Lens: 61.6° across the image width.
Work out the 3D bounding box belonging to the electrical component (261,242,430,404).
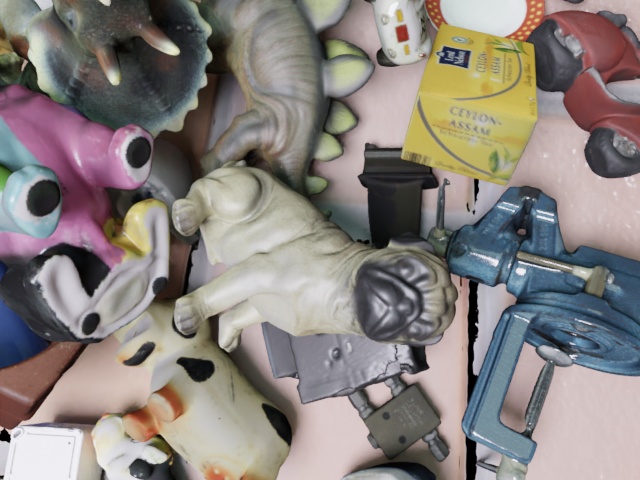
[{"bbox_3d":[0.015,0.077,0.469,0.134,0.058,0.115,-24,71,23],"label":"electrical component"}]

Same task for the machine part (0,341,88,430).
[{"bbox_3d":[-0.268,0.031,0.405,0.201,0.087,0.201,38,43,-15],"label":"machine part"}]

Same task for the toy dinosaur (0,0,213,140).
[{"bbox_3d":[-0.233,-0.127,0.473,0.131,0.405,0.192,-27,87,-46],"label":"toy dinosaur"}]

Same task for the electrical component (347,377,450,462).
[{"bbox_3d":[0.071,0.163,0.481,0.063,0.021,0.094,-35,77,-6],"label":"electrical component"}]

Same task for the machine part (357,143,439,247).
[{"bbox_3d":[0.076,-0.030,0.526,0.084,0.039,0.139,6,74,0],"label":"machine part"}]

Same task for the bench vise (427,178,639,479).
[{"bbox_3d":[0.174,0.076,0.452,0.224,0.128,0.240,23,73,12],"label":"bench vise"}]

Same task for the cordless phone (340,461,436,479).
[{"bbox_3d":[0.022,0.268,0.427,0.184,0.088,0.146,-19,75,3],"label":"cordless phone"}]

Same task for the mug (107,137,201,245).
[{"bbox_3d":[-0.153,-0.036,0.498,0.081,0.107,0.109,-32,113,1],"label":"mug"}]

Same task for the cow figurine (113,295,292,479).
[{"bbox_3d":[-0.101,0.122,0.461,0.195,0.127,0.085,46,120,-1],"label":"cow figurine"}]

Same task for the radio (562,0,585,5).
[{"bbox_3d":[0.203,-0.356,0.577,0.230,0.073,0.131,26,64,8],"label":"radio"}]

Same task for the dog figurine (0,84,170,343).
[{"bbox_3d":[-0.218,-0.043,0.369,0.219,0.191,0.108,24,43,22],"label":"dog figurine"}]

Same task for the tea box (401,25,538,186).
[{"bbox_3d":[0.139,-0.130,0.492,0.098,0.068,0.170,15,43,6],"label":"tea box"}]

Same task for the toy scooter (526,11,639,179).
[{"bbox_3d":[0.297,-0.158,0.528,0.135,0.075,0.184,-24,78,-3],"label":"toy scooter"}]

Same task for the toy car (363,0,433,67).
[{"bbox_3d":[0.077,-0.224,0.512,0.056,0.073,0.202,-10,34,16],"label":"toy car"}]

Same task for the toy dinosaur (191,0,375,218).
[{"bbox_3d":[-0.062,-0.206,0.520,0.199,0.105,0.471,-22,92,-3],"label":"toy dinosaur"}]

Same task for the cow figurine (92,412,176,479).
[{"bbox_3d":[-0.145,0.228,0.453,0.098,0.068,0.167,-6,78,-4],"label":"cow figurine"}]

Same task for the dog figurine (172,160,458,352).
[{"bbox_3d":[0.000,0.002,0.413,0.191,0.121,0.172,-9,78,12],"label":"dog figurine"}]
